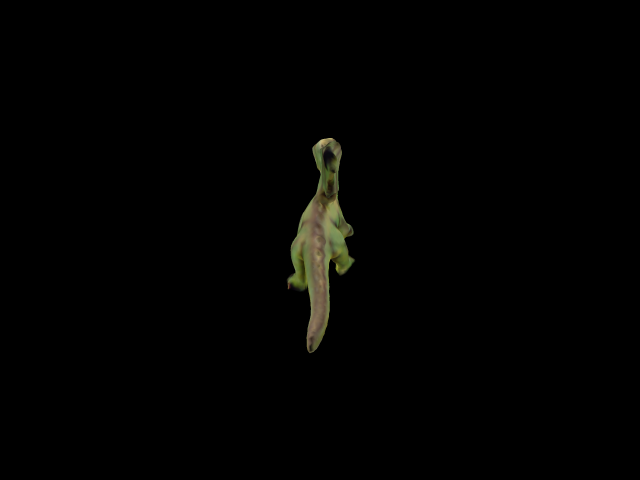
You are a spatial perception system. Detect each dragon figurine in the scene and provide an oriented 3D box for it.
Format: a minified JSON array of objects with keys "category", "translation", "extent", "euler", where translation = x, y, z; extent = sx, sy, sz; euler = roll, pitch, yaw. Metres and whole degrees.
[{"category":"dragon figurine","translation":[0.003,-0.043,0.850],"extent":[0.122,0.237,0.420],"euler":[0,33,0]}]
